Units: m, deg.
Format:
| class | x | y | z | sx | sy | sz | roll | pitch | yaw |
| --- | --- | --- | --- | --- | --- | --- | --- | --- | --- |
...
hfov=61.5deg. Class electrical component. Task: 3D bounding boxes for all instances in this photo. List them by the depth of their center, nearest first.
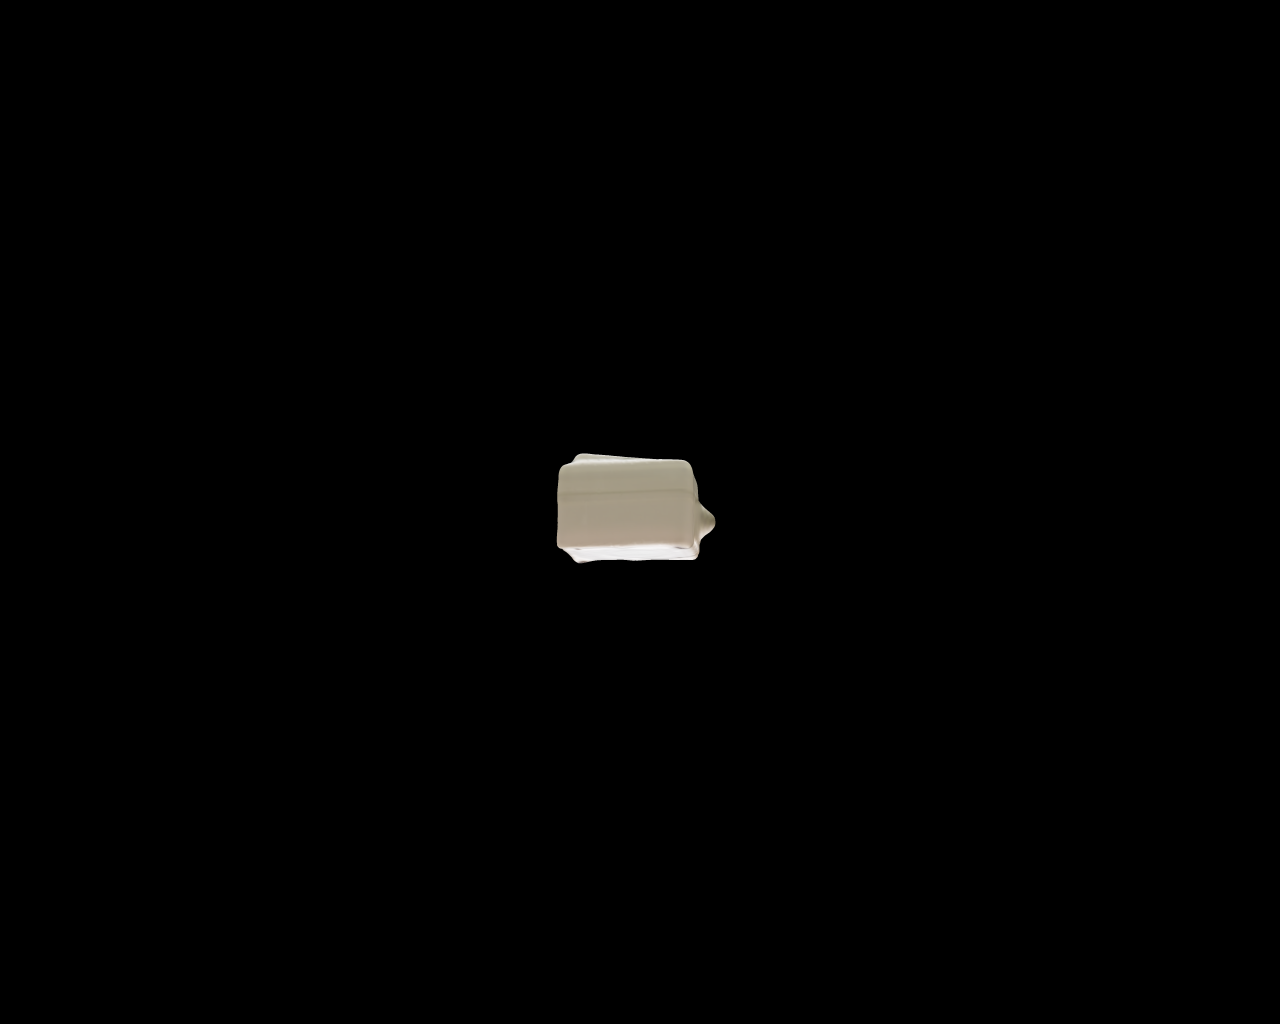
| class | x | y | z | sx | sy | sz | roll | pitch | yaw |
| --- | --- | --- | --- | --- | --- | --- | --- | --- | --- |
| electrical component | 0.001 | -0.003 | 0.650 | 0.096 | 0.061 | 0.061 | -1 | -11 | 7 |
